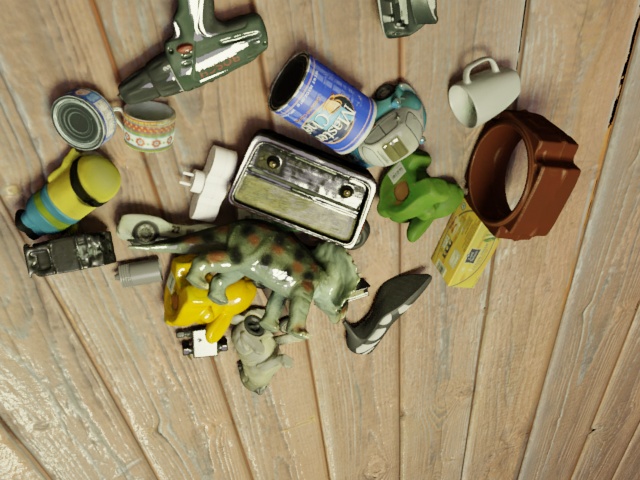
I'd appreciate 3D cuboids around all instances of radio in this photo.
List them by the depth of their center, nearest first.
[{"bbox_3d":[-0.026,-0.088,0.898,0.229,0.073,0.131,20,107,-12],"label":"radio"}]

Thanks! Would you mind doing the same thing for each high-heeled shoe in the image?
[{"bbox_3d":[0.160,0.174,1.200,0.249,0.086,0.145,-30,132,11],"label":"high-heeled shoe"}]

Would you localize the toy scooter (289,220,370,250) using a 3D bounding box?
[{"bbox_3d":[-0.002,-0.003,1.019,0.135,0.075,0.184,32,115,-30],"label":"toy scooter"}]

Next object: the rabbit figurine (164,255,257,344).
[{"bbox_3d":[-0.200,0.118,1.022,0.173,0.122,0.162,-5,123,-38],"label":"rabbit figurine"}]

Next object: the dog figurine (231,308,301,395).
[{"bbox_3d":[-0.151,0.241,1.149,0.172,0.121,0.190,43,128,-3],"label":"dog figurine"}]

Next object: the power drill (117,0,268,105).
[{"bbox_3d":[-0.195,-0.302,0.727,0.232,0.086,0.207,-17,125,-6],"label":"power drill"}]

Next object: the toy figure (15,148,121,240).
[{"bbox_3d":[-0.389,-0.063,0.836,0.180,0.089,0.082,-35,152,6],"label":"toy figure"}]

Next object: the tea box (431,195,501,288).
[{"bbox_3d":[0.304,0.005,1.105,0.068,0.098,0.169,6,126,-21],"label":"tea box"}]

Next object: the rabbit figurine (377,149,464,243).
[{"bbox_3d":[0.200,-0.070,1.008,0.170,0.121,0.159,7,128,-40],"label":"rabbit figurine"}]

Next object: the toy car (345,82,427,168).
[{"bbox_3d":[0.114,-0.179,0.904,0.162,0.103,0.109,-37,127,9],"label":"toy car"}]

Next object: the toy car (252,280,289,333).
[{"bbox_3d":[-0.092,0.097,1.055,0.053,0.089,0.201,-22,128,0],"label":"toy car"}]

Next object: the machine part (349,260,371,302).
[{"bbox_3d":[0.057,0.081,1.124,0.084,0.039,0.138,-17,131,6],"label":"machine part"}]

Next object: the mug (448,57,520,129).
[{"bbox_3d":[0.283,-0.261,0.917,0.107,0.081,0.109,-29,123,-11],"label":"mug"}]

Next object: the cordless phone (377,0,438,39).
[{"bbox_3d":[0.073,-0.361,0.780,0.184,0.089,0.146,-11,130,4],"label":"cordless phone"}]

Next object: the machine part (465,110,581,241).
[{"bbox_3d":[0.350,-0.116,0.961,0.087,0.201,0.201,1,126,-16],"label":"machine part"}]

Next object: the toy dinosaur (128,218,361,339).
[{"bbox_3d":[-0.092,0.038,0.907,0.404,0.131,0.192,32,67,-18],"label":"toy dinosaur"}]

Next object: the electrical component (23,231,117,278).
[{"bbox_3d":[-0.399,0.022,0.873,0.115,0.134,0.058,-9,93,-12],"label":"electrical component"}]

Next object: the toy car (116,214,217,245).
[{"bbox_3d":[-0.247,-0.008,0.933,0.202,0.073,0.056,7,79,-23],"label":"toy car"}]

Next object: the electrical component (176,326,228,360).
[{"bbox_3d":[-0.245,0.216,1.127,0.102,0.045,0.078,-10,100,-14],"label":"electrical component"}]
